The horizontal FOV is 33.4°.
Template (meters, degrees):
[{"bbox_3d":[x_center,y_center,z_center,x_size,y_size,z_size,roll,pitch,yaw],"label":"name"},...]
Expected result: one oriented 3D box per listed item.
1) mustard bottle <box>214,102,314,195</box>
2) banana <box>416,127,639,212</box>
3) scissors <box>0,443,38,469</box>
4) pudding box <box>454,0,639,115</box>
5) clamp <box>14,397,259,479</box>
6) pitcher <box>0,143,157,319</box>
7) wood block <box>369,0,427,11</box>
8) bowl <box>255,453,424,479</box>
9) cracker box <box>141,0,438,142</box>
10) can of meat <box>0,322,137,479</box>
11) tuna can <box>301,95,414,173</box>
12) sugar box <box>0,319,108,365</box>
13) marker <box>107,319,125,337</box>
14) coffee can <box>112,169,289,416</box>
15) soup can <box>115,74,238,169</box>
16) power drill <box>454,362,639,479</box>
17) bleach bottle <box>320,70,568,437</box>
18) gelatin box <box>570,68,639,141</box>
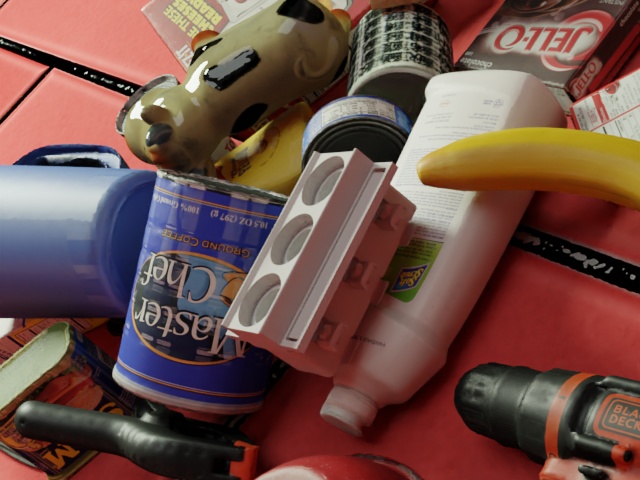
[{"bbox_3d":[-0.075,-0.030,0.863,0.192,0.058,0.096,-33,36,15],"label":"mustard bottle"},{"bbox_3d":[0.153,-0.033,0.606,0.198,0.037,0.069,21,52,29],"label":"banana"},{"bbox_3d":[-0.281,0.143,0.916,0.202,0.016,0.096,-5,59,41],"label":"scissors"},{"bbox_3d":[0.164,-0.138,0.755,0.090,0.039,0.114,-51,35,-12],"label":"pudding box"},{"bbox_3d":[-0.103,0.130,0.711,0.172,0.120,0.039,11,99,29],"label":"clamp"},{"bbox_3d":[-0.209,-0.007,0.843,0.243,0.144,0.149,0,92,37],"label":"pitcher"},{"bbox_3d":[0.132,-0.246,0.793,0.206,0.091,0.090,-9,35,10],"label":"wood block"},{"bbox_3d":[-0.012,0.176,0.581,0.162,0.055,0.162,-27,38,23],"label":"bowl"},{"bbox_3d":[-0.027,-0.208,0.947,0.214,0.072,0.164,-39,63,6],"label":"cracker box"},{"bbox_3d":[-0.196,0.120,0.802,0.102,0.084,0.057,-40,35,4],"label":"can of meat"},{"bbox_3d":[0.029,-0.061,0.768,0.086,0.086,0.033,-28,35,21],"label":"tuna can"},{"bbox_3d":[-0.224,0.043,0.947,0.176,0.048,0.093,-27,40,27],"label":"sugar box"},{"bbox_3d":[-0.132,0.074,0.844,0.121,0.020,0.020,6,57,48],"label":"marker"},{"bbox_3d":[-0.072,0.032,0.704,0.103,0.102,0.140,20,98,53],"label":"coffee can"},{"bbox_3d":[-0.119,-0.084,0.927,0.069,0.102,0.068,-27,37,22],"label":"soup can"},{"bbox_3d":[0.104,0.145,0.494,0.185,0.057,0.187,8,59,49],"label":"power drill"},{"bbox_3d":[0.065,0.007,0.681,0.103,0.068,0.250,6,59,49],"label":"bleach bottle"},{"bbox_3d":[0.203,-0.072,0.654,0.089,0.030,0.073,-29,38,22],"label":"gelatin box"}]
